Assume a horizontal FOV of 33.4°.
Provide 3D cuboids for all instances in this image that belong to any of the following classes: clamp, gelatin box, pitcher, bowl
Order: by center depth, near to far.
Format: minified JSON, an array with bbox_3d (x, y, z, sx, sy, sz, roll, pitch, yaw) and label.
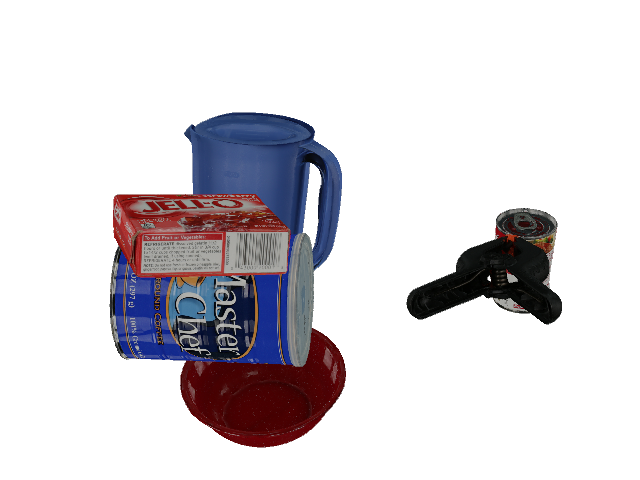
[{"bbox_3d":[-0.070,-0.005,0.611,0.089,0.030,0.073,-1,18,-19],"label":"gelatin box"},{"bbox_3d":[0.156,0.032,0.887,0.120,0.039,0.171,10,23,26],"label":"clamp"},{"bbox_3d":[-0.054,0.150,1.048,0.162,0.055,0.162,-3,37,2],"label":"bowl"},{"bbox_3d":[-0.069,-0.011,1.164,0.144,0.243,0.149,-4,22,-18],"label":"pitcher"}]

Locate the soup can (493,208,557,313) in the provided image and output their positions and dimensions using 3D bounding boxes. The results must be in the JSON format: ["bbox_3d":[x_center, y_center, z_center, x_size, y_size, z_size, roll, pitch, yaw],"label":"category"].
[{"bbox_3d":[0.232,0.023,1.215,0.068,0.102,0.068,-2,30,1],"label":"soup can"}]

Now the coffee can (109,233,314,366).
[{"bbox_3d":[-0.080,0.044,0.828,0.140,0.103,0.102,1,0,7],"label":"coffee can"}]
